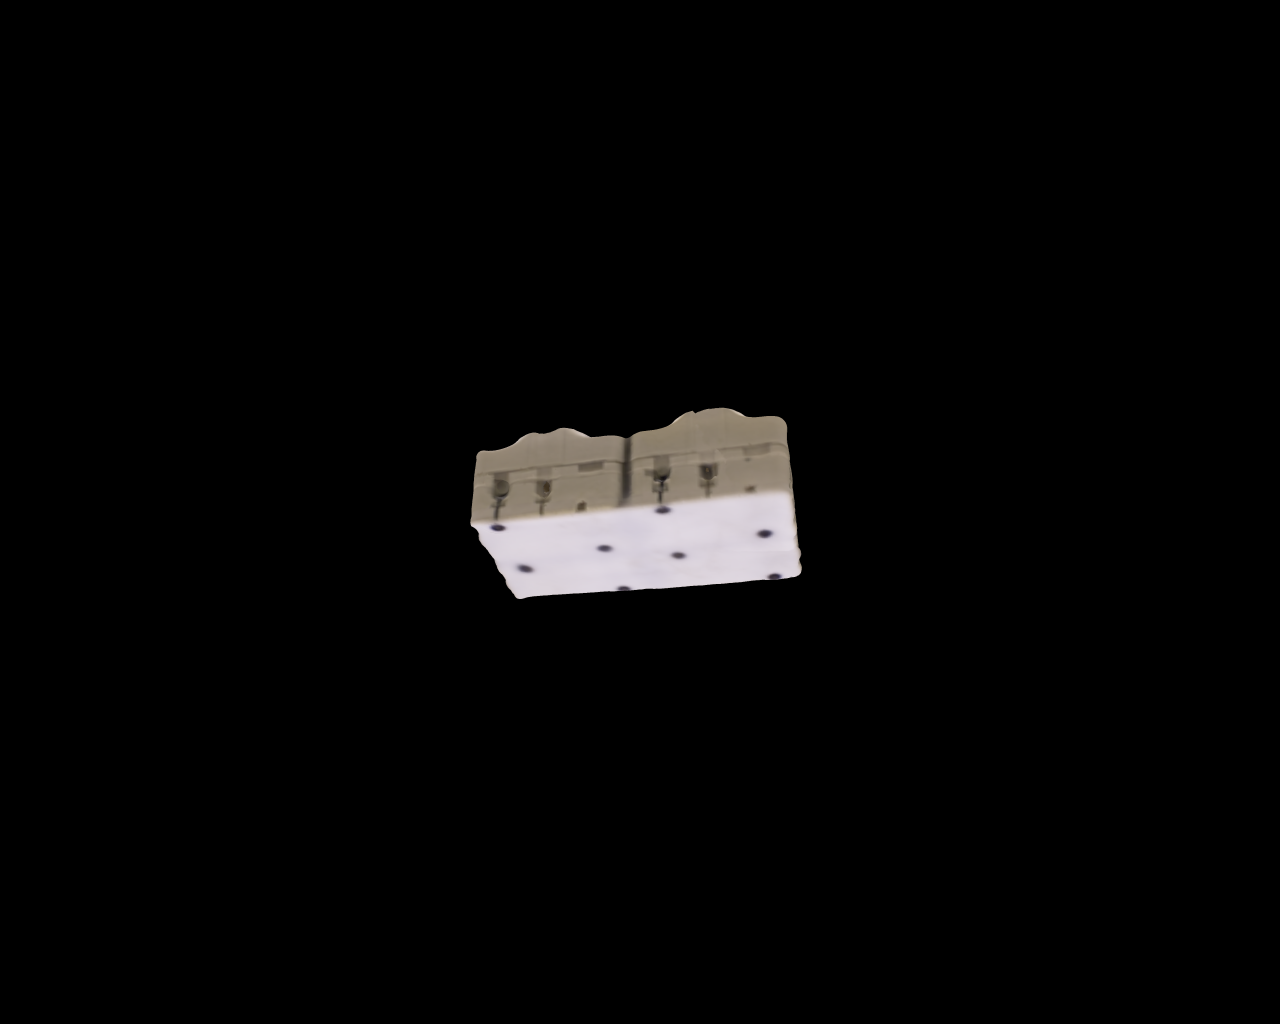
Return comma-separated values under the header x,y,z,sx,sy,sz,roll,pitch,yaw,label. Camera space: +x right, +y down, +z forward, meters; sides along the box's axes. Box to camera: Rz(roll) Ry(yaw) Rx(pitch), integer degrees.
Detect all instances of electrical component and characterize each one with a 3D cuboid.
x,y,z,sx,sy,sz,roll,pitch,yaw,label
0.001,-0.003,0.650,0.186,0.060,0.105,-6,-32,9,electrical component
